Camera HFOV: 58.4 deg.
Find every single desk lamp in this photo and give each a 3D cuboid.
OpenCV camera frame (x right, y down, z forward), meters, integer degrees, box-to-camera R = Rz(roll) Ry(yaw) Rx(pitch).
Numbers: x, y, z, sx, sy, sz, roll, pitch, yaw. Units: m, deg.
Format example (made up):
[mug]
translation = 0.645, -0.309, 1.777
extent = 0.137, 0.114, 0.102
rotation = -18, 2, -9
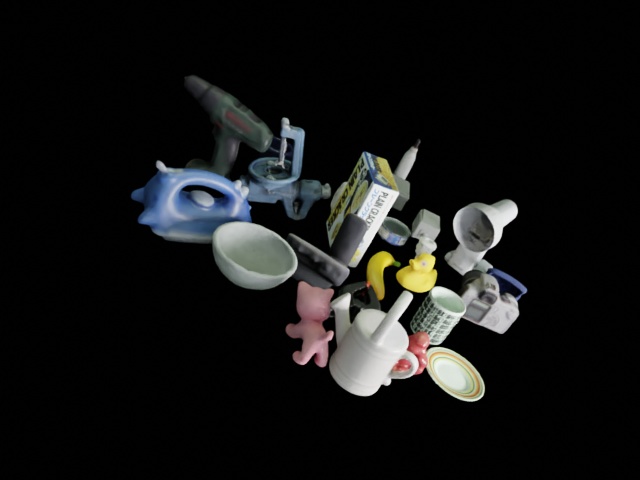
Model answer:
[desk lamp]
translation = 0.414, -0.009, 1.483
extent = 0.117, 0.213, 0.204
rotation = 43, 33, 25

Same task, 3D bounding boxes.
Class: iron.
[iron]
translation = -0.227, -0.079, 1.131
extent = 0.259, 0.141, 0.118
rotation = 5, 36, -34

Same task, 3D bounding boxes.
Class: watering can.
[watering can]
translation = 0.091, 0.160, 0.968
extent = 0.173, 0.194, 0.101
rotation = 24, 30, -6

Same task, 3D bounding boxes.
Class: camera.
[camera]
translation = 0.394, 0.129, 1.364
extent = 0.143, 0.100, 0.137
rotation = 25, 30, -6

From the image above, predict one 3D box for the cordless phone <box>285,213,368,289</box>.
[cordless phone]
translation = 0.011, 0.004, 1.154
extent = 0.147, 0.185, 0.094
rotation = 30, 29, 4

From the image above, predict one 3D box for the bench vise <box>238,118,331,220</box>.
[bench vise]
translation = -0.066, -0.169, 1.326
extent = 0.208, 0.219, 0.121
rotation = 9, 35, -30

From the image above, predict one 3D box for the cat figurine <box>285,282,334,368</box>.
[cat figurine]
translation = -0.008, 0.137, 0.998
extent = 0.067, 0.117, 0.127
rotation = 10, 34, -29

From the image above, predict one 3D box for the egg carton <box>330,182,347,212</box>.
[egg carton]
translation = 0.082, -0.089, 1.477
extent = 0.107, 0.069, 0.150
rotation = 26, 29, -4

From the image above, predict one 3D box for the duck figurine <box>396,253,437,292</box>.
[duck figurine]
translation = 0.239, 0.069, 1.343
extent = 0.105, 0.086, 0.077
rotation = 6, 36, -33

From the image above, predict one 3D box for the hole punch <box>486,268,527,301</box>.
[hole punch]
translation = 0.465, 0.112, 1.460
extent = 0.108, 0.091, 0.101
rotation = 33, 30, 10

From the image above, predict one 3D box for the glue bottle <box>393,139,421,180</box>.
[glue bottle]
translation = 0.262, -0.234, 1.749
extent = 0.037, 0.173, 0.078
rotation = 25, 29, -5

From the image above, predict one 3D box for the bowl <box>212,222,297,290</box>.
[bowl]
translation = -0.132, 0.042, 1.088
extent = 0.168, 0.074, 0.167
rotation = 21, 30, -12

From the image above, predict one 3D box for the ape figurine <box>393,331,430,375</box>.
[ape figurine]
translation = 0.170, 0.207, 1.064
extent = 0.077, 0.092, 0.076
rotation = 32, 30, 7

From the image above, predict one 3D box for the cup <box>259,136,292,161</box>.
[cup]
translation = -0.127, -0.214, 1.472
extent = 0.092, 0.095, 0.117
rotation = 3, 38, -37

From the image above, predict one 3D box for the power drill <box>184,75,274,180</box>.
[power drill]
translation = -0.231, -0.236, 1.306
extent = 0.229, 0.208, 0.075
rotation = 26, 29, -4
